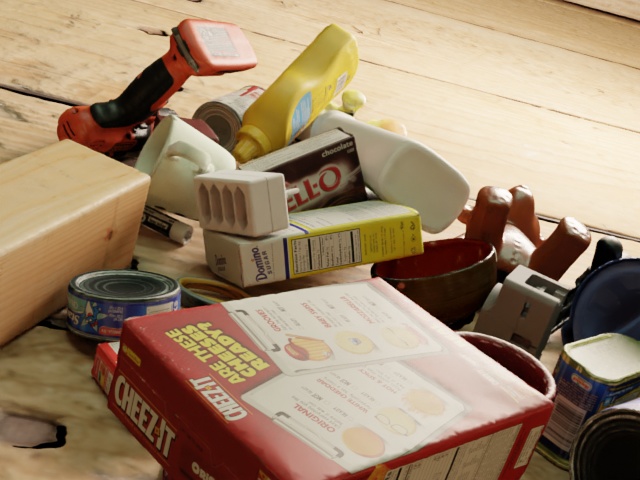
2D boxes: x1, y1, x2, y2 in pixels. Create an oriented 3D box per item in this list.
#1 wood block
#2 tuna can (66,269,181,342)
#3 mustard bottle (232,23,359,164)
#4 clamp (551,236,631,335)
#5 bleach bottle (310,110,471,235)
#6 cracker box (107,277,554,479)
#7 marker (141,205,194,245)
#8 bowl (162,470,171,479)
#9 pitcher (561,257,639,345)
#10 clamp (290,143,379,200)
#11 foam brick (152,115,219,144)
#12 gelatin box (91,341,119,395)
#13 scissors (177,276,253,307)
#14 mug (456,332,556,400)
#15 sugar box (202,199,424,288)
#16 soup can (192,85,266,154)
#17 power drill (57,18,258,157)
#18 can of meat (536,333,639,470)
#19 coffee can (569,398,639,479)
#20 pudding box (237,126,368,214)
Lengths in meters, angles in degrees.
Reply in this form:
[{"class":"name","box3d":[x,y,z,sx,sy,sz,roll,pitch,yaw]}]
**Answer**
[{"class":"wood block","box3d":[-0.226,0.000,0.818,0.090,0.091,0.205,24,24,13]},{"class":"tuna can","box3d":[-0.148,0.049,0.807,0.086,0.034,0.086,4,13,-1]},{"class":"mustard bottle","box3d":[-0.032,-0.150,1.176,0.058,0.096,0.191,35,61,9]},{"class":"clamp","box3d":[0.275,0.038,1.041,0.039,0.120,0.171,51,32,18]},{"class":"bleach bottle","box3d":[0.055,-0.084,1.118,0.102,0.068,0.251,37,1,-26]},{"class":"cracker box","box3d":[0.008,0.100,0.639,0.213,0.072,0.164,-8,34,-42]},{"class":"marker","box3d":[-0.173,-0.028,1.001,0.121,0.020,0.020,25,25,18]},{"class":"bowl","box3d":[-0.016,0.145,0.685,0.162,0.055,0.162,14,24,-7]},{"class":"pitcher","box3d":[0.355,0.071,0.995,0.242,0.145,0.149,-8,41,-49]},{"class":"clamp","box3d":[0.016,-0.050,1.154,0.164,0.036,0.209,19,20,6]},{"class":"foam brick","box3d":[-0.140,-0.078,1.061,0.052,0.078,0.051,4,28,-27]},{"class":"gelatin box","box3d":[-0.106,0.099,0.756,0.089,0.030,0.073,-3,29,-37]},{"class":"scissors","box3d":[-0.030,0.075,0.875,0.202,0.016,0.096,18,25,5]},{"class":"mug","box3d":[0.117,0.131,0.769,0.093,0.081,0.117,7,26,-22]},{"class":"sugar box","box3d":[-0.006,0.001,0.949,0.176,0.048,0.093,-12,14,-22]},{"class":"soup can","box3d":[-0.096,-0.136,1.228,0.068,0.068,0.102,24,25,15]},{"class":"power drill","box3d":[-0.156,-0.151,1.099,0.057,0.188,0.184,59,28,6]},{"class":"can of meat","box3d":[0.219,0.125,0.846,0.101,0.084,0.058,-8,34,-43]},{"class":"coffee can","box3d":[0.264,0.159,0.780,0.140,0.103,0.103,-8,34,-43]},{"class":"pudding box","box3d":[-0.014,-0.045,1.007,0.113,0.090,0.039,-25,33,-18]}]
